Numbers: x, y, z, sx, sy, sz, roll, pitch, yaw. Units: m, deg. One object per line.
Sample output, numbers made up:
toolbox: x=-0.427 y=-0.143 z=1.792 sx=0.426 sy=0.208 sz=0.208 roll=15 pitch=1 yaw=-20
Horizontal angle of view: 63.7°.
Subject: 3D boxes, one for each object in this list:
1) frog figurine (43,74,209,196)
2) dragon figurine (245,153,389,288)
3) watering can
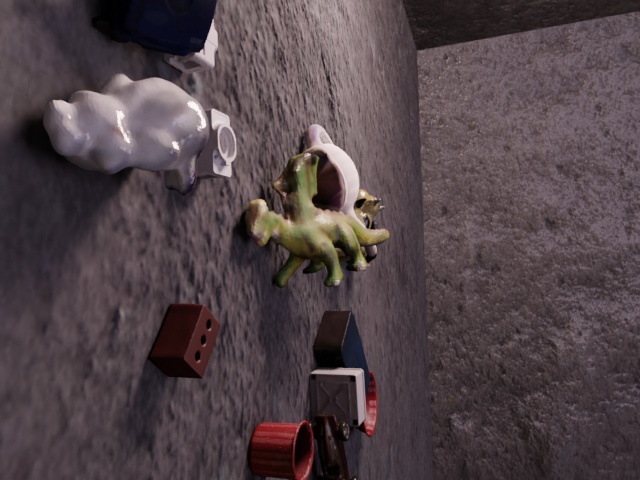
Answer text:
frog figurine: x=-0.197 y=-0.121 z=0.528 sx=0.158 sy=0.122 sz=0.140 roll=27 pitch=27 yaw=-58
dragon figurine: x=0.003 y=-0.050 z=0.992 sx=0.415 sy=0.122 sz=0.240 roll=-28 pitch=110 yaw=-49
watering can: x=0.044 y=-0.101 z=1.174 sx=0.347 sy=0.103 sz=0.227 roll=66 pitch=21 yaw=-4
